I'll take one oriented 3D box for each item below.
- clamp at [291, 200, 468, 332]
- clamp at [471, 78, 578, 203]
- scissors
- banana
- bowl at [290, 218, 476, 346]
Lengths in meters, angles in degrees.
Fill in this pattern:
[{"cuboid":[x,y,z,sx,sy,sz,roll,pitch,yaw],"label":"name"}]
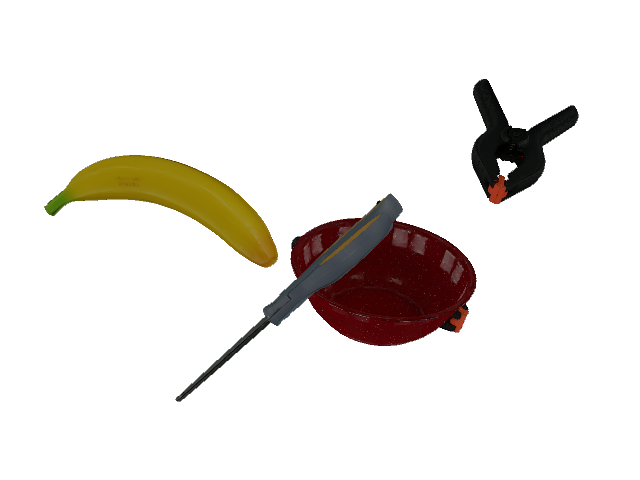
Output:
[{"cuboid":[0.078,0.036,1.230,0.164,0.036,0.210,-18,49,-37],"label":"clamp"},{"cuboid":[0.202,-0.113,1.169,0.120,0.039,0.171,21,49,17],"label":"clamp"},{"cuboid":[-0.019,0.041,0.697,0.201,0.016,0.096,-43,4,-6],"label":"scissors"},{"cuboid":[-0.121,-0.030,0.862,0.198,0.069,0.037,12,-10,13],"label":"banana"},{"cuboid":[0.052,0.044,0.932,0.162,0.055,0.162,5,31,-3],"label":"bowl"}]
